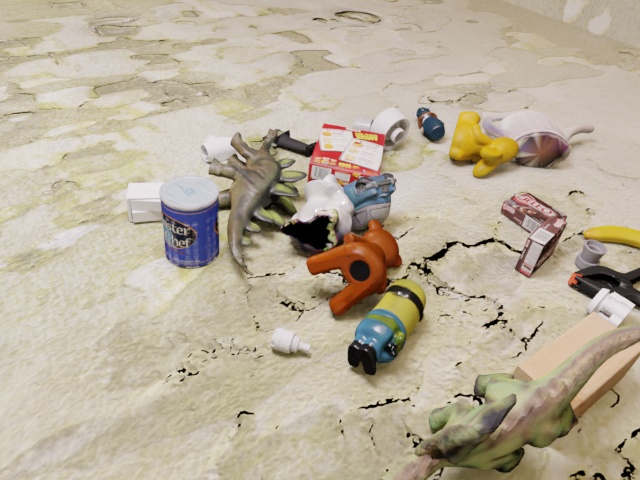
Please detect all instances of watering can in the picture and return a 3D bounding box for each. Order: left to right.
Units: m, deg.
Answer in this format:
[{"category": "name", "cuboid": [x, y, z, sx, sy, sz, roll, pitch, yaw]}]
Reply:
[{"category": "watering can", "cuboid": [0.634, -0.292, 1.441, 0.348, 0.101, 0.230, 5, 39, -3]}]

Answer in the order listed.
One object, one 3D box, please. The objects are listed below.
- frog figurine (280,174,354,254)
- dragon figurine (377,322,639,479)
[{"category": "frog figurine", "cuboid": [0.003, -0.052, 1.025, 0.121, 0.136, 0.163, 46, 28, -17]}, {"category": "dragon figurine", "cuboid": [0.218, 0.211, 0.603, 0.124, 0.407, 0.241, 53, 15, 24]}]
